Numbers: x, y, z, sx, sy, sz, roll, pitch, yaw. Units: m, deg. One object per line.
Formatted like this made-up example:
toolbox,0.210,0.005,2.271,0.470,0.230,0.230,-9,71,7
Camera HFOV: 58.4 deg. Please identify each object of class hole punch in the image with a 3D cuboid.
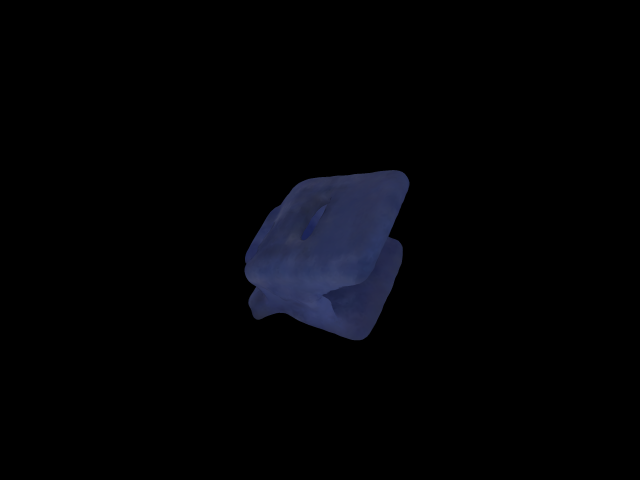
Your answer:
hole punch,0.004,0.001,0.400,0.101,0.091,0.109,17,51,14
